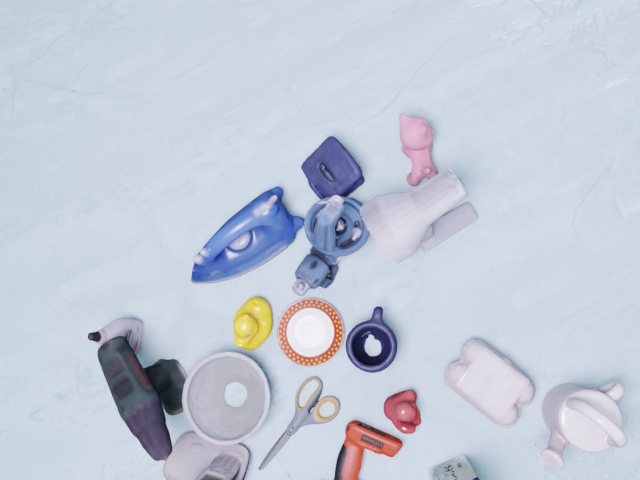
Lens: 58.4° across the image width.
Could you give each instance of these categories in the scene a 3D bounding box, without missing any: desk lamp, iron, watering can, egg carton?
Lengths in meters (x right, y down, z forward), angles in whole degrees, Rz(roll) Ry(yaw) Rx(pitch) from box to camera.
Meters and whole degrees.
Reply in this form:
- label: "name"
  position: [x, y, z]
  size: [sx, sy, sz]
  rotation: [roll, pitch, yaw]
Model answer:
- label: "desk lamp"
  position: [0.179, -0.048, 1.017]
  size: [0.203, 0.213, 0.118]
  rotation: [-32, 78, 1]
- label: "iron"
  position: [-0.161, 0.000, 1.089]
  size: [0.258, 0.141, 0.118]
  rotation: [-37, 78, 0]
- label: "watering can"
  position: [0.433, 0.301, 0.936]
  size: [0.100, 0.194, 0.173]
  rotation: [23, 84, 11]
- label: "egg carton"
  position: [0.303, 0.255, 1.024]
  size: [0.150, 0.069, 0.107]
  rotation: [37, 87, 12]

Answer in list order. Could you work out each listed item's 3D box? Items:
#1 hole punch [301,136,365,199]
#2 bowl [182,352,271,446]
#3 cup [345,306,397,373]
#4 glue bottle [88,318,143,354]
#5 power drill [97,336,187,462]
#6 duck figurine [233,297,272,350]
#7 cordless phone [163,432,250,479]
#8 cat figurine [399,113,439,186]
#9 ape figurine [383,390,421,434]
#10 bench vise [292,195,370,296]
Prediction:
- label: "hole punch"
  position: [0.024, -0.130, 1.113]
  size: [0.101, 0.091, 0.108]
  rotation: [-38, 78, 0]
- label: "bowl"
  position: [-0.167, 0.293, 1.075]
  size: [0.167, 0.075, 0.167]
  rotation: [-1, 80, 7]
- label: "cup"
  position: [0.098, 0.181, 1.050]
  size: [0.091, 0.095, 0.118]
  rotation: [9, 82, 9]
- label: "glue bottle"
  position: [-0.386, 0.183, 1.071]
  size: [0.037, 0.173, 0.078]
  rotation: [4, 81, 8]
- label: "power drill"
  position: [-0.299, 0.276, 1.026]
  size: [0.075, 0.208, 0.229]
  rotation: [-38, 78, 0]
- label: "duck figurine"
  position: [-0.135, 0.158, 1.088]
  size: [0.077, 0.086, 0.105]
  rotation: [17, 83, 10]
- label: "cordless phone"
  position: [-0.213, 0.407, 1.005]
  size: [0.147, 0.185, 0.094]
  rotation: [9, 82, 9]
- label: "cat figurine"
  position: [0.188, -0.177, 1.086]
  size: [0.067, 0.118, 0.128]
  rotation: [-13, 79, 5]
- label: "ape figurine"
  position: [0.151, 0.306, 1.023]
  size: [0.076, 0.092, 0.078]
  rotation: [22, 84, 11]
- label: "bench vise"
  position: [0.021, 0.006, 1.025]
  size: [0.121, 0.220, 0.207]
  rotation: [12, 82, 9]
